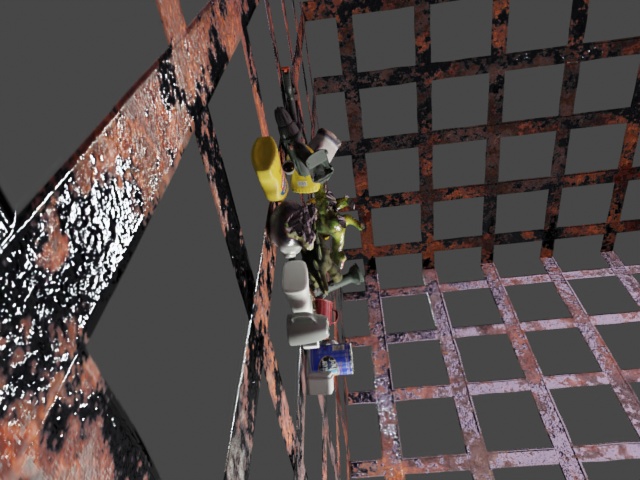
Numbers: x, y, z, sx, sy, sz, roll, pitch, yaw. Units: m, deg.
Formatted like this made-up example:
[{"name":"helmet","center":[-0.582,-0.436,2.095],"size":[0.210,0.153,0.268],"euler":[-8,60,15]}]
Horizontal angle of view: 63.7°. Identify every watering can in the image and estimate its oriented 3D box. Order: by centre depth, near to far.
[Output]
[{"name":"watering can","center":[-0.015,-0.306,1.954],"size":[0.224,0.104,0.347],"euler":[-56,-179,0]}]

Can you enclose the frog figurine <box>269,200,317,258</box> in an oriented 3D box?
[{"name":"frog figurine","center":[-0.083,-0.023,1.274],"size":[0.158,0.123,0.138],"euler":[-20,-97,58]}]

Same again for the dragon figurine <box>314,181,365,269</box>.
[{"name":"dragon figurine","center":[0.006,-0.092,1.821],"size":[0.124,0.239,0.410],"euler":[-27,89,-43]}]
